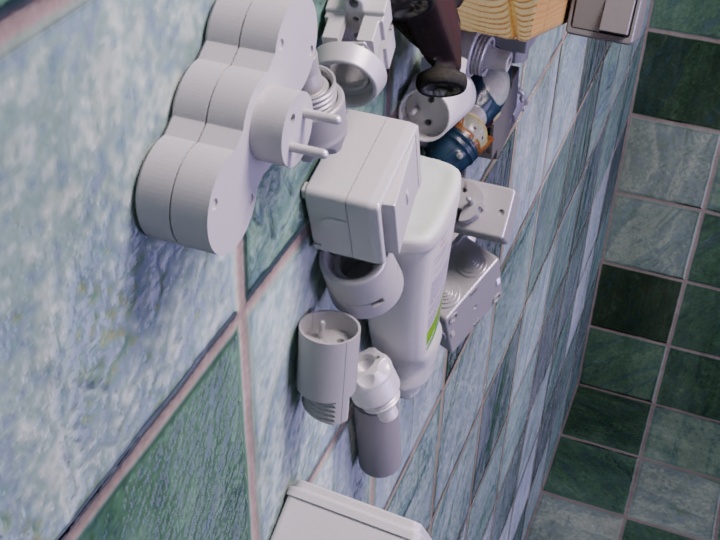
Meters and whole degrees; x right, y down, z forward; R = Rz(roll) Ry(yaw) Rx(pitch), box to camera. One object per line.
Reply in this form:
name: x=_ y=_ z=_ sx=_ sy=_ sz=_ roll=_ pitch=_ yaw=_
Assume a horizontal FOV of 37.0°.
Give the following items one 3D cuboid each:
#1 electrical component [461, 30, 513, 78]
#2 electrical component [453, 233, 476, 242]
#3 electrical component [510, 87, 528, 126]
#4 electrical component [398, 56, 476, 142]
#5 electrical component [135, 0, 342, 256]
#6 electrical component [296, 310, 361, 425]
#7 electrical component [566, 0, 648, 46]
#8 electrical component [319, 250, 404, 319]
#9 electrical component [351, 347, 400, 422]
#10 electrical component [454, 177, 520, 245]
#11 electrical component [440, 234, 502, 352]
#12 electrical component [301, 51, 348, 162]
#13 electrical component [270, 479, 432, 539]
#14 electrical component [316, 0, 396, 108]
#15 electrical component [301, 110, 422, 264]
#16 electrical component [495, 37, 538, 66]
electrical component: x=0.097 y=-0.183 z=0.911 sx=0.043 sy=0.062 sz=0.043 roll=18 pitch=90 yaw=-75
electrical component: x=0.099 y=-0.023 z=1.105 sx=0.035 sy=0.035 sz=0.061 roll=3 pitch=103 yaw=-73
electrical component: x=0.143 y=-0.163 z=1.117 sx=0.062 sy=0.048 sz=0.048 roll=-62 pitch=160 yaw=-19
electrical component: x=0.065 y=-0.151 z=0.866 sx=0.077 sy=0.044 sz=0.079 roll=-46 pitch=146 yaw=-59
electrical component: x=-0.046 y=-0.070 z=0.514 sx=0.052 sy=0.074 sz=0.138 roll=66 pitch=41 yaw=-65
electrical component: x=-0.024 y=0.074 z=0.765 sx=0.043 sy=0.043 sz=0.081 roll=-52 pitch=151 yaw=-54
electrical component: x=0.225 y=-0.253 z=0.955 sx=0.061 sy=0.062 sz=0.096 roll=-39 pitch=141 yaw=-63
electrical component: x=0.000 y=0.000 z=0.763 sx=0.047 sy=0.055 sz=0.055 roll=67 pitch=40 yaw=-59
electrical component: x=0.013 y=0.098 z=0.884 sx=0.043 sy=0.043 sz=0.062 roll=-60 pitch=136 yaw=-42
electrical component: x=0.095 y=-0.060 z=0.973 sx=0.076 sy=0.083 sz=0.047 roll=27 pitch=78 yaw=-73
electrical component: x=0.096 y=0.024 z=1.058 sx=0.099 sy=0.048 sz=0.099 roll=-48 pitch=156 yaw=-15
electrical component: x=-0.030 y=-0.095 z=0.602 sx=0.062 sy=0.043 sz=0.043 roll=85 pitch=25 yaw=-46
electrical component: x=-0.003 y=0.216 z=0.838 sx=0.108 sy=0.109 sz=0.056 roll=66 pitch=44 yaw=-65
electrical component: x=-0.004 y=-0.133 z=0.655 sx=0.066 sy=0.048 sz=0.055 roll=78 pitch=23 yaw=-56
electrical component: x=0.009 y=-0.060 z=0.728 sx=0.061 sy=0.061 sz=0.096 roll=82 pitch=27 yaw=-52
electrical component: x=0.153 y=-0.232 z=1.082 sx=0.065 sy=0.047 sz=0.076 roll=-54 pitch=153 yaw=-51
